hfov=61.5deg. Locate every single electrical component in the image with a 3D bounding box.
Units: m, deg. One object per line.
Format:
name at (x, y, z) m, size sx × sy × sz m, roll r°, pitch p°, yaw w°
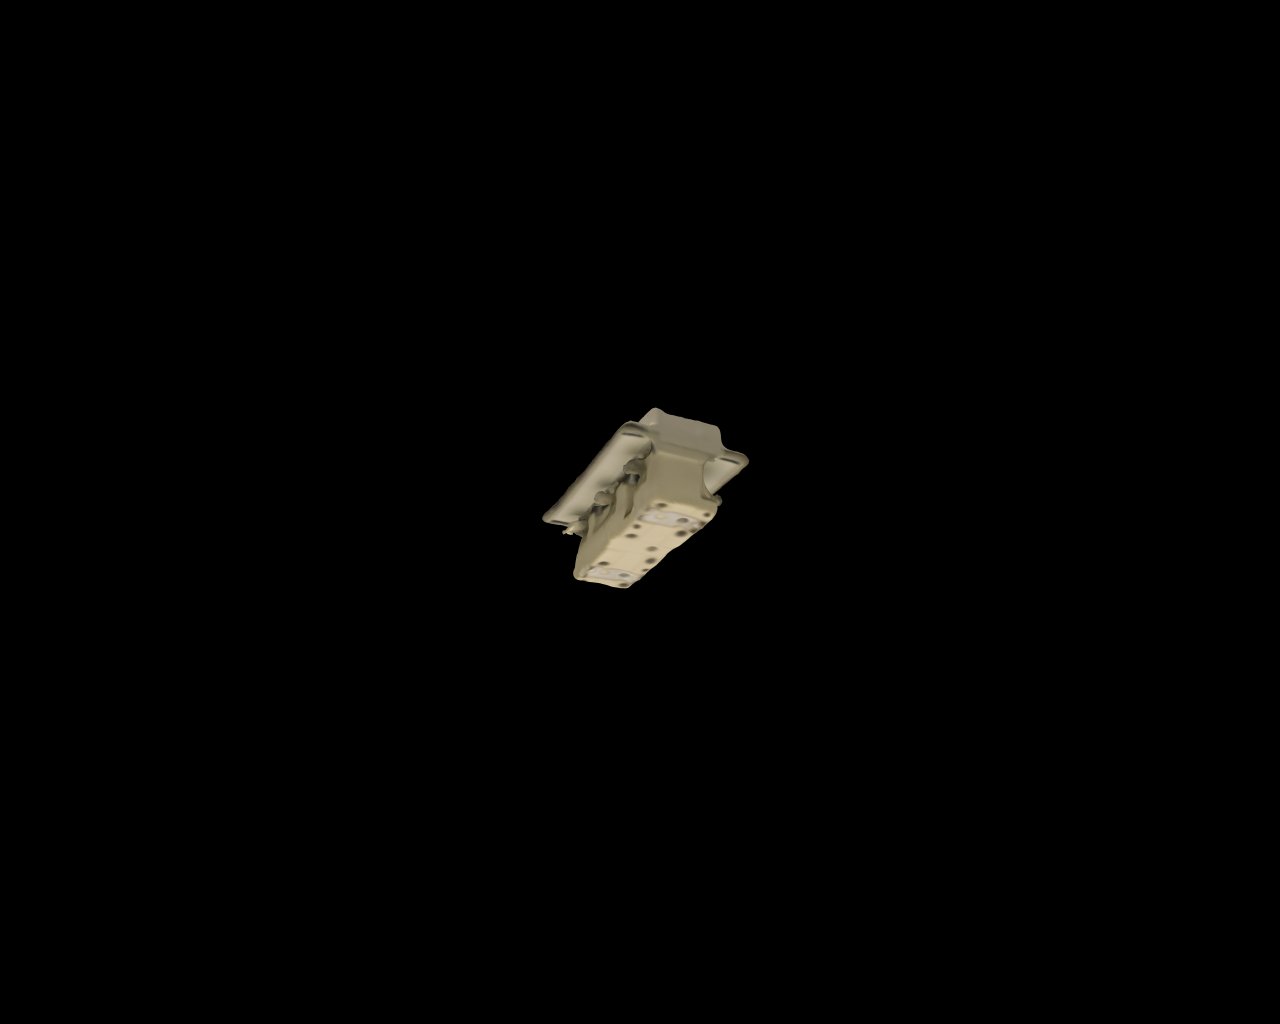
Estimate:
electrical component at (0.001, -0.003, 0.650) m, size 0.079 × 0.063 × 0.121 m, roll 14°, pitch -32°, yaw -24°
